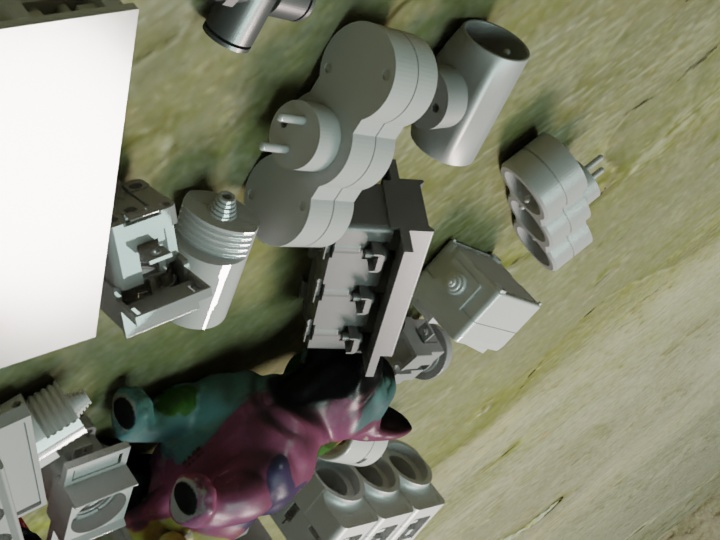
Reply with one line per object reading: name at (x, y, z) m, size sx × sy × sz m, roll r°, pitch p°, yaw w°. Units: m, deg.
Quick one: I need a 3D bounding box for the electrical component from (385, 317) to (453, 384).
electrical component at (0.040, 0.064, 0.850) m, size 0.055 × 0.048 × 0.066 m, roll 2°, pitch 142°, yaw -48°

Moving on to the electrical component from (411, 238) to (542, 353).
electrical component at (0.084, 0.022, 0.828) m, size 0.061 × 0.061 × 0.096 m, roll -49°, pitch 151°, yaw 15°

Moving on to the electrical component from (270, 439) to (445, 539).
electrical component at (-0.005, 0.192, 0.931) m, size 0.150 × 0.089 × 0.061 m, roll 3°, pitch 130°, yaw -53°

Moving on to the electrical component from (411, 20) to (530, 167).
electrical component at (0.052, -0.102, 0.630) m, size 0.079 × 0.044 × 0.077 m, roll -12°, pitch 141°, yaw -41°

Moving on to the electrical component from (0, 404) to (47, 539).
electrical component at (-0.184, 0.089, 0.470) m, size 0.079 × 0.063 × 0.121 m, roll -24°, pitch 159°, yaw -24°

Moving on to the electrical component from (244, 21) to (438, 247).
electrical component at (-0.023, -0.071, 0.576) m, size 0.074 × 0.052 × 0.138 m, roll 0°, pitch 132°, yaw -50°

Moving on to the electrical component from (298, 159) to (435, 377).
electrical component at (0.000, 0.000, 0.685) m, size 0.063 × 0.078 × 0.121 m, roll 2°, pitch 138°, yaw -12°

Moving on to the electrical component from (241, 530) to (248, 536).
electrical component at (-0.093, 0.170, 0.838) m, size 0.077 × 0.047 × 0.065 m, roll -17°, pitch 144°, yaw -37°

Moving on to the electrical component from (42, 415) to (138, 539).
electrical component at (-0.174, 0.128, 0.663) m, size 0.042 × 0.063 × 0.081 m, roll -17°, pitch 144°, yaw -39°

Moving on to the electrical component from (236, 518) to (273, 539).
electrical component at (-0.140, 0.254, 0.889) m, size 0.109 × 0.056 × 0.108 m, roll -3°, pitch 134°, yaw -49°

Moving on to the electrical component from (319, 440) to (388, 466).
electrical component at (-0.012, 0.131, 0.876) m, size 0.055 × 0.055 × 0.047 m, roll -49°, pitch 147°, yaw 16°

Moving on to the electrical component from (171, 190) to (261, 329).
electrical component at (-0.084, -0.010, 0.597) m, size 0.043 × 0.043 × 0.081 m, roll -14°, pitch 142°, yaw -39°

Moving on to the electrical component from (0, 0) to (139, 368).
electrical component at (-0.163, -0.038, 0.444) m, size 0.105 × 0.060 × 0.186 m, roll -19°, pitch 145°, yaw -35°

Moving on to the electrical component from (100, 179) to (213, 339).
electrical component at (-0.113, -0.008, 0.539) m, size 0.042 × 0.081 × 0.063 m, roll -23°, pitch 125°, yaw -30°

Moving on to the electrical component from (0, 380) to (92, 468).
electrical component at (-0.191, 0.094, 0.614) m, size 0.081 × 0.043 × 0.043 m, roll -32°, pitch 151°, yaw -16°

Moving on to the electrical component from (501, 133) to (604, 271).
electrical component at (0.155, -0.059, 0.809) m, size 0.074 × 0.052 × 0.138 m, roll -38°, pitch 152°, yaw -5°
